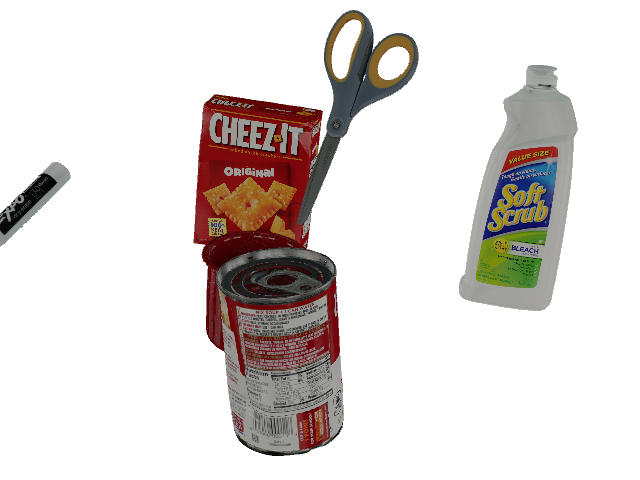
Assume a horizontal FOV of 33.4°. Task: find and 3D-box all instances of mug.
[{"bbox_3d":[-0.047,0.051,0.918,0.117,0.081,0.093,19,29,26],"label":"mug"}]

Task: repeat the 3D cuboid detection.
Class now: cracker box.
[{"bbox_3d":[-0.092,-0.090,1.543,0.164,0.214,0.072,9,21,7],"label":"cracker box"}]

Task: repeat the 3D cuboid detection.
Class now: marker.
[{"bbox_3d":[-0.231,-0.016,0.800,0.020,0.020,0.121,0,39,36],"label":"marker"}]

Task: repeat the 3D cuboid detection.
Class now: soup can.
[{"bbox_3d":[-0.022,0.064,0.616,0.068,0.102,0.068,-3,23,1],"label":"soup can"}]

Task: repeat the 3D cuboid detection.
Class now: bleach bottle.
[{"bbox_3d":[0.207,-0.056,1.111,0.103,0.251,0.068,9,20,15],"label":"bleach bottle"}]

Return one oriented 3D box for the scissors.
[{"bbox_3d":[0.035,-0.109,0.969,0.096,0.202,0.016,5,-5,15],"label":"scissors"}]
